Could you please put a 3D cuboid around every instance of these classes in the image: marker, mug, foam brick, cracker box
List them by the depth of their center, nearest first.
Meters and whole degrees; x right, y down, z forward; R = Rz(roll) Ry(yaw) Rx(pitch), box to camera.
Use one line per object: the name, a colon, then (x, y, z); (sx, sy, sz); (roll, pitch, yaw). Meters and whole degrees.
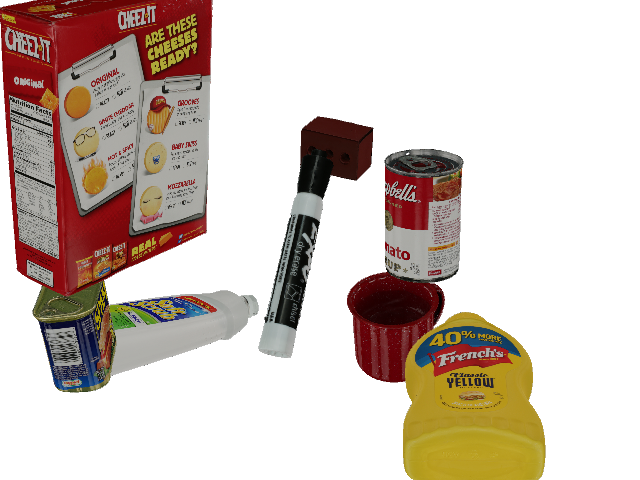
marker: (-0.013, 0.006, 0.602); (0.020, 0.121, 0.020); (11, -16, 3)
cracker box: (-0.164, -0.086, 0.838); (0.072, 0.214, 0.163); (20, 30, 31)
mug: (0.084, 0.087, 1.110); (0.117, 0.081, 0.093); (-30, 42, -32)
foam brick: (0.019, -0.113, 1.298); (0.078, 0.053, 0.051); (14, 31, 20)

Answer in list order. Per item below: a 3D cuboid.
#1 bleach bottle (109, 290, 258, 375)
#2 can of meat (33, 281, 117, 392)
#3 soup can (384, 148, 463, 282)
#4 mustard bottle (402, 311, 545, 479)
bleach bottle: (-0.192, 0.104, 1.341); (0.250, 0.068, 0.103); (-13, 29, -38)
can of meat: (-0.226, 0.082, 0.998); (0.057, 0.084, 0.102); (-6, 26, -1)
soup can: (0.090, -0.022, 0.938); (0.068, 0.102, 0.068); (-1, 23, 0)
mustard bottle: (0.111, 0.108, 0.799); (0.096, 0.058, 0.191); (-2, 25, 7)
